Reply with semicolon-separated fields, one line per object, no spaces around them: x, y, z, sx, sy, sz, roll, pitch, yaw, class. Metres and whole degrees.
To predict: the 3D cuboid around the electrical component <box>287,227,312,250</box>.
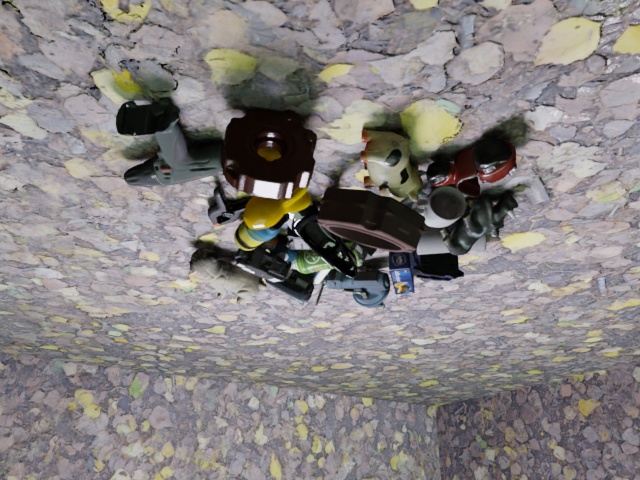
-0.047;-0.002;1.388;0.075;0.048;0.119;2;152;-2;electrical component

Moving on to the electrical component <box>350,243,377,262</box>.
0.116;0.014;1.397;0.063;0.094;0.021;42;147;2;electrical component

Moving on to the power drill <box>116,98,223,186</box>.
-0.305;-0.170;1.021;0.232;0.086;0.207;-5;149;7;power drill

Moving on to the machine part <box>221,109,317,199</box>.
-0.090;-0.155;0.951;0.179;0.179;0.056;5;151;-9;machine part

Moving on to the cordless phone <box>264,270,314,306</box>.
-0.093;0.141;1.611;0.147;0.089;0.184;28;159;3;cordless phone

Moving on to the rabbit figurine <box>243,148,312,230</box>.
-0.098;-0.095;1.063;0.162;0.173;0.121;4;149;3;rabbit figurine

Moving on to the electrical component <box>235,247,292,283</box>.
-0.154;0.061;1.399;0.134;0.058;0.115;26;164;-17;electrical component

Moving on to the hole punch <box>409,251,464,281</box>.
0.300;0.053;1.424;0.142;0.116;0.092;8;161;-14;hole punch

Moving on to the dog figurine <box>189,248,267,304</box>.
-0.253;0.091;1.498;0.172;0.121;0.190;-7;151;13;dog figurine

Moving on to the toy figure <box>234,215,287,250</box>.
-0.147;-0.029;1.274;0.089;0.082;0.180;-29;-176;-28;toy figure

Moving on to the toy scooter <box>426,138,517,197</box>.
0.319;-0.135;1.081;0.184;0.075;0.135;-17;148;38;toy scooter

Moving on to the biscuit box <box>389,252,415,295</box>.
0.239;0.097;1.564;0.063;0.059;0.202;-5;153;12;biscuit box

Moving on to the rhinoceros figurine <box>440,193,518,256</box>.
0.365;-0.036;1.233;0.112;0.073;0.190;38;114;-15;rhinoceros figurine

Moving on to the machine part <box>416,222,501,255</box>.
0.322;-0.007;1.335;0.243;0.079;0.079;-4;153;10;machine part

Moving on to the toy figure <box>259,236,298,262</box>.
-0.121;0.012;1.411;0.064;0.058;0.154;-50;134;11;toy figure

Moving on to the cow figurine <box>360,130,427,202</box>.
0.149;-0.140;1.071;0.127;0.085;0.194;2;153;12;cow figurine

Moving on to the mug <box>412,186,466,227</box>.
0.262;-0.066;1.218;0.110;0.081;0.107;0;162;-3;mug

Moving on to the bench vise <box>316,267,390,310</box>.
0.122;0.152;1.613;0.224;0.129;0.240;-13;144;24;bench vise

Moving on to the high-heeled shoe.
-0.003;-0.004;1.244;0.086;0.145;0.248;-41;134;14;high-heeled shoe

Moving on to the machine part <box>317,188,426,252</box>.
0.110;-0.040;1.182;0.201;0.087;0.202;23;172;-42;machine part
